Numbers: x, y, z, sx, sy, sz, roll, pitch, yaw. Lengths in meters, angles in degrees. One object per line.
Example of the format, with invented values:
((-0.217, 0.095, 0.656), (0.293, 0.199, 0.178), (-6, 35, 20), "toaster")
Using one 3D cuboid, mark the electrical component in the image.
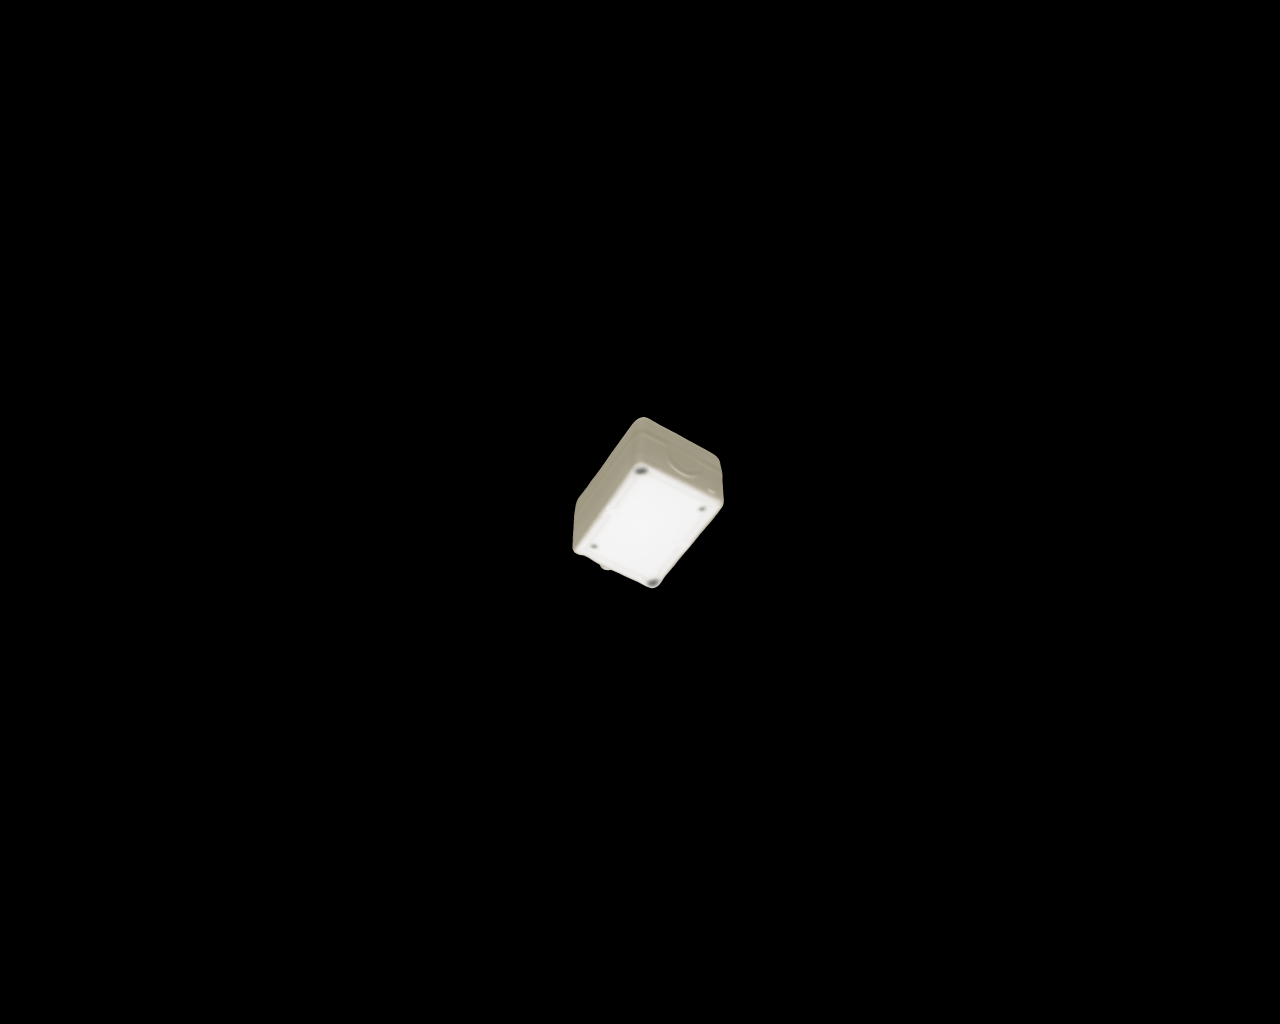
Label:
((0.001, -0.003, 0.650), (0.062, 0.096, 0.061), (27, 32, -18), "electrical component")
